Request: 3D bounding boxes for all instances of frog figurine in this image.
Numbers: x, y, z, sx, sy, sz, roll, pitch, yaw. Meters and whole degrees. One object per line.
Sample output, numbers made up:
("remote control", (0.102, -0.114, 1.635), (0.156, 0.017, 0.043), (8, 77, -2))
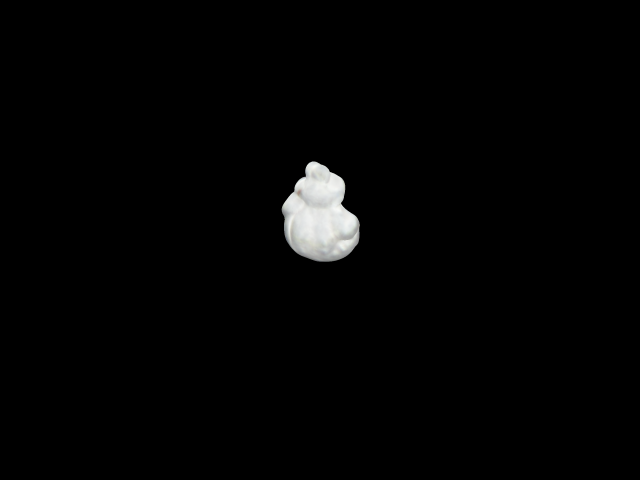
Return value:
("frog figurine", (0.003, -0.043, 0.850), (0.138, 0.124, 0.155), (32, -30, 22))
